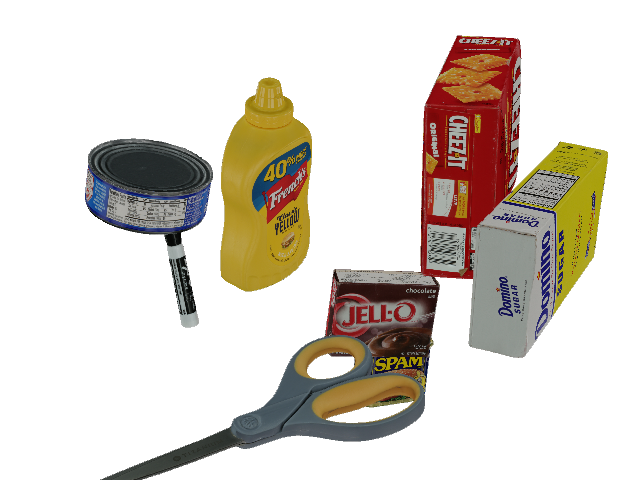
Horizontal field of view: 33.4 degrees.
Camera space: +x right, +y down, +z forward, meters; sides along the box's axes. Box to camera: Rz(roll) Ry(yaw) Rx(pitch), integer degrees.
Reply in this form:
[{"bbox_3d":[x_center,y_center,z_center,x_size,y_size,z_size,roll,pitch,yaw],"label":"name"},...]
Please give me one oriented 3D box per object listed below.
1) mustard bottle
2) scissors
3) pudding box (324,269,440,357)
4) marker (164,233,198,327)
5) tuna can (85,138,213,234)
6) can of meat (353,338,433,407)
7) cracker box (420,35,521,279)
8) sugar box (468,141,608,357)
[{"bbox_3d":[-0.046,-0.054,0.938,0.058,0.192,0.096,28,42,31],"label":"mustard bottle"},{"bbox_3d":[-0.039,0.098,0.632,0.201,0.016,0.096,-7,33,-12],"label":"scissors"},{"bbox_3d":[0.065,0.078,1.141,0.113,0.090,0.039,1,27,-11],"label":"pudding box"},{"bbox_3d":[-0.148,0.034,1.128,0.020,0.121,0.020,-8,19,3],"label":"marker"},{"bbox_3d":[-0.119,-0.038,0.737,0.086,0.034,0.086,10,27,-5],"label":"tuna can"},{"bbox_3d":[0.093,0.167,1.402,0.102,0.084,0.057,-5,25,-19],"label":"can of meat"},{"bbox_3d":[0.144,-0.084,0.994,0.072,0.164,0.213,5,27,14],"label":"cracker box"},{"bbox_3d":[0.157,0.002,0.752,0.048,0.093,0.176,12,28,23],"label":"sugar box"}]
